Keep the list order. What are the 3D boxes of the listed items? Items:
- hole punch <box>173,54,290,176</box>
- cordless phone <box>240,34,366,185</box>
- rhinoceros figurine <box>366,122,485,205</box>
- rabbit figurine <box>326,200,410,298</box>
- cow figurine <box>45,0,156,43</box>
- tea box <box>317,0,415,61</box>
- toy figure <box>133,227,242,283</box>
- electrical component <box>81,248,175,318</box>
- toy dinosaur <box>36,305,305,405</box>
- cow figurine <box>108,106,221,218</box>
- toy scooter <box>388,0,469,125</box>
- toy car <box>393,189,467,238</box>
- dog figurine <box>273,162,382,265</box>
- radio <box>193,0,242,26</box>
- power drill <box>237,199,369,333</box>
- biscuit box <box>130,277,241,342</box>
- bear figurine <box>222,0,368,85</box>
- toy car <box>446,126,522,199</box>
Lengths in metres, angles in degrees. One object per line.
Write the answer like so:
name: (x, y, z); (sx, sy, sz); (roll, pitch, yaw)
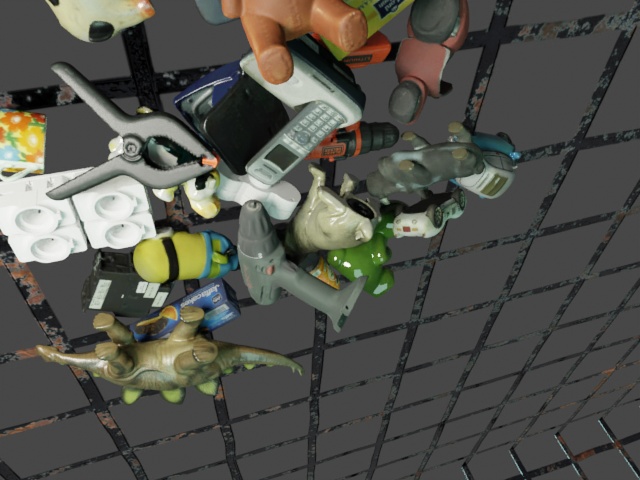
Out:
hole punch: (-0.114, -0.165, 0.706); (0.116, 0.092, 0.142); (-47, 139, -12)
cordless phone: (-0.051, -0.155, 0.653); (0.146, 0.089, 0.184); (30, 123, -33)
rhinoceros figurine: (0.162, -0.117, 0.859); (0.190, 0.073, 0.112); (-15, 150, 22)
rabbit figurine: (0.089, -0.011, 0.964); (0.170, 0.121, 0.159); (-51, 132, 2)
cow figurine: (-0.262, -0.273, 0.507); (0.127, 0.086, 0.194); (-33, 141, 2)
tea box: (0.057, -0.300, 0.614); (0.170, 0.098, 0.068); (-35, 138, 16)
toy figure: (-0.203, 0.026, 0.855); (0.180, 0.089, 0.082); (9, 138, -37)
electrical component: (-0.311, 0.073, 0.883); (0.134, 0.058, 0.115); (11, 132, -34)
toy dinosaur: (-0.238, 0.208, 0.941); (0.471, 0.105, 0.198); (5, 139, -16)
cow figurine: (-0.188, -0.103, 0.721); (0.167, 0.068, 0.098); (34, 109, -29)
toy scooter: (0.153, -0.244, 0.726); (0.135, 0.075, 0.183); (-17, 129, -59)
toy car: (0.191, -0.048, 0.921); (0.202, 0.074, 0.056); (-28, 113, -52)
dog figurine: (0.001, -0.003, 0.867); (0.121, 0.172, 0.190); (19, 118, -26)
radio: (-0.097, -0.337, 0.521); (0.131, 0.073, 0.229); (-22, 139, -1)
power drill: (-0.035, 0.051, 0.827); (0.207, 0.086, 0.231); (21, 145, 5)
biscuit box: (-0.248, 0.147, 0.992); (0.203, 0.063, 0.059); (-28, 140, 4)
bear figurine: (-0.039, -0.263, 0.476); (0.120, 0.132, 0.195); (-25, 148, -8)
toy car: (0.278, -0.124, 0.913); (0.161, 0.103, 0.109); (9, 130, -35)
